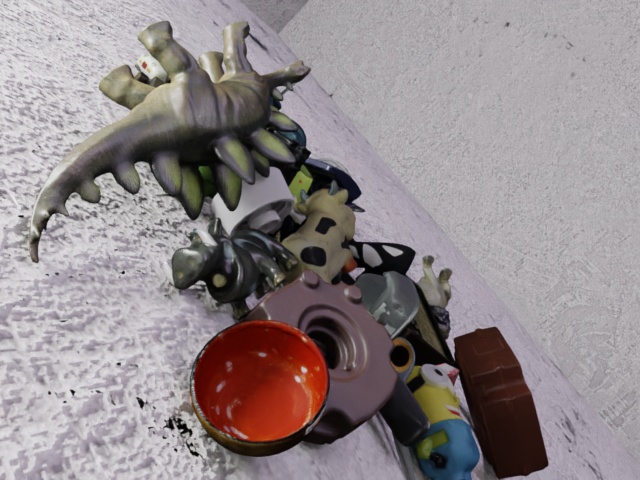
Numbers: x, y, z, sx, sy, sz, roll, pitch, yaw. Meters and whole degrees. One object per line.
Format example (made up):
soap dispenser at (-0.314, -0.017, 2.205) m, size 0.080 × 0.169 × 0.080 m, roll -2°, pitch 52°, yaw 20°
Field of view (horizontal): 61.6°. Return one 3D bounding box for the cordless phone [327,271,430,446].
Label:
cordless phone at (0.089, 0.142, 0.658) m, size 0.088 × 0.146 × 0.184 m, roll 13°, pitch 34°, yaw -52°

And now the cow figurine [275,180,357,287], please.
cow figurine at (-0.002, -0.002, 0.759) m, size 0.195 × 0.086 × 0.127 m, roll -47°, pitch 120°, yaw -57°

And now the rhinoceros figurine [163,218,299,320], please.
rhinoceros figurine at (-0.095, 0.023, 0.600) m, size 0.112 × 0.073 × 0.190 m, roll 51°, pitch 16°, yaw 5°

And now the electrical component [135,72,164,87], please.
electrical component at (-0.242, -0.205, 0.813) m, size 0.102 × 0.045 × 0.078 m, roll 31°, pitch 42°, yaw -42°

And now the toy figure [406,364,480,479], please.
toy figure at (0.150, 0.245, 0.700) m, size 0.082 × 0.089 × 0.180 m, roll 66°, pitch 8°, yaw -48°

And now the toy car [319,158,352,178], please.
toy car at (0.015, -0.114, 1.119) m, size 0.162 × 0.103 × 0.109 m, roll 51°, pitch -4°, yaw 17°

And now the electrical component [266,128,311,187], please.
electrical component at (-0.097, -0.123, 0.836) m, size 0.134 × 0.115 × 0.058 m, roll 34°, pitch 3°, yaw 35°

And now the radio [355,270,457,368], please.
radio at (0.145, 0.137, 0.948) m, size 0.131 × 0.073 × 0.230 m, roll 39°, pitch 18°, yaw -27°

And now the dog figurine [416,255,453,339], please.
dog figurine at (0.241, 0.154, 1.154) m, size 0.172 × 0.121 × 0.191 m, roll 30°, pitch 37°, yaw -38°

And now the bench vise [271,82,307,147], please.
bench vise at (-0.103, -0.217, 1.022) m, size 0.223 × 0.129 × 0.241 m, roll 44°, pitch 32°, yaw -40°

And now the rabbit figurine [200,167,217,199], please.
rabbit figurine at (-0.149, -0.119, 0.727) m, size 0.170 × 0.121 × 0.159 m, roll 54°, pitch 17°, yaw -22°

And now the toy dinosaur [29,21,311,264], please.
toy dinosaur at (-0.135, -0.129, 0.586) m, size 0.198 × 0.105 × 0.471 m, roll 52°, pitch 43°, yaw 0°

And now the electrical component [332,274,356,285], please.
electrical component at (0.026, 0.089, 0.803) m, size 0.075 × 0.048 × 0.119 m, roll 45°, pitch 16°, yaw -10°

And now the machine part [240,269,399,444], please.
machine part at (0.002, 0.117, 0.564) m, size 0.179 × 0.056 × 0.179 m, roll 23°, pitch 43°, yaw -23°

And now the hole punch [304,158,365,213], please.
hole punch at (0.007, -0.100, 0.976) m, size 0.116 × 0.092 × 0.142 m, roll -3°, pitch 17°, yaw -45°

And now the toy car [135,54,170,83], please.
toy car at (-0.237, -0.268, 0.953) m, size 0.074 × 0.056 × 0.201 m, roll 48°, pitch 13°, yaw 24°

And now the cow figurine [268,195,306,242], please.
cow figurine at (-0.011, 0.008, 0.861) m, size 0.167 × 0.068 × 0.098 m, roll 33°, pitch 27°, yaw -31°

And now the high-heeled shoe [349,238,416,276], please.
high-heeled shoe at (0.084, 0.005, 0.974) m, size 0.086 × 0.145 × 0.249 m, roll 39°, pitch 20°, yaw -31°

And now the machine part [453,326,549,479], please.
machine part at (0.286, 0.261, 0.875) m, size 0.201 × 0.087 × 0.201 m, roll -83°, pitch 154°, yaw -73°
